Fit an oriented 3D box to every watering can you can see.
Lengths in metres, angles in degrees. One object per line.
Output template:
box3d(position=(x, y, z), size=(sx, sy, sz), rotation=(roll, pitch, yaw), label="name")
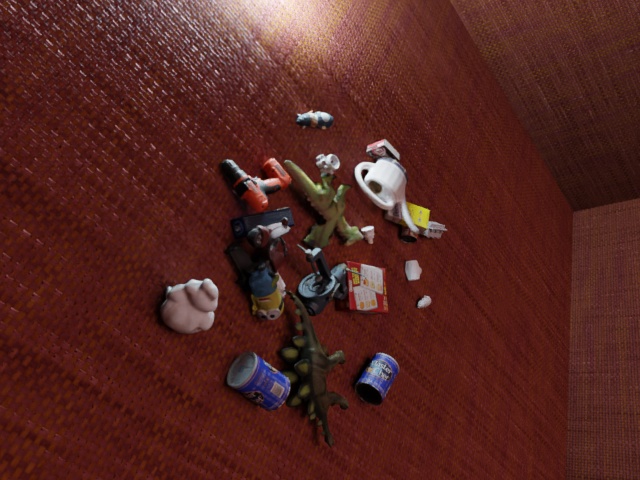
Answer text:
box3d(position=(0.284, -0.189, 2.019), size=(0.346, 0.102, 0.229), rotation=(42, 50, -7), label="watering can")

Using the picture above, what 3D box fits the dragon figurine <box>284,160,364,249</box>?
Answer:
box3d(position=(0.005, -0.086, 1.711), size=(0.407, 0.121, 0.246), rotation=(21, 71, -41), label="dragon figurine")

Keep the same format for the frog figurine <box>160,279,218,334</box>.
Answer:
box3d(position=(-0.302, 0.161, 1.238), size=(0.136, 0.158, 0.125), rotation=(58, 45, -18), label="frog figurine")
